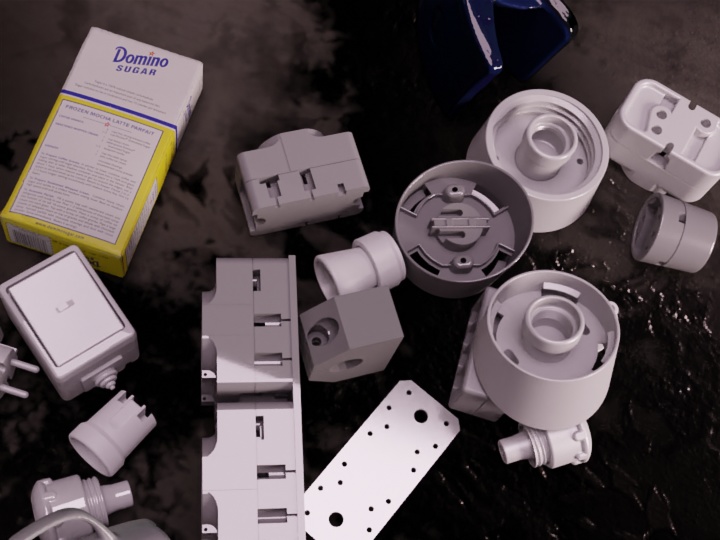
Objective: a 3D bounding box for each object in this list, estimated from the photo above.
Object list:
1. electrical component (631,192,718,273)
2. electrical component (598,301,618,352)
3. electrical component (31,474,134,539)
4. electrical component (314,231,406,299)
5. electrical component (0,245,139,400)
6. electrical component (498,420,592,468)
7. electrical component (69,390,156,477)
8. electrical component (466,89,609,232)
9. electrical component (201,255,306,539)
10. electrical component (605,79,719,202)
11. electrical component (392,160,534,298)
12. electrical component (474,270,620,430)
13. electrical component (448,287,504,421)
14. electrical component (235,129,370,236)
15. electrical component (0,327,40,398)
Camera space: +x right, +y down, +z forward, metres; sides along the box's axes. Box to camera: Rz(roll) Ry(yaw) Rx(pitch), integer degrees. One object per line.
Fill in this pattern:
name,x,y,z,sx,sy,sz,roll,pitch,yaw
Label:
electrical component,0.246,-0.028,0.839,0.047,0.055,0.055,16,66,-6
electrical component,0.175,0.039,0.795,0.035,0.061,0.035,3,67,-8
electrical component,-0.180,0.154,0.702,0.062,0.048,0.048,-13,70,-20
electrical component,0.000,0.000,0.794,0.055,0.045,0.045,-24,73,-18
electrical component,-0.195,0.040,0.737,0.062,0.061,0.096,-32,75,-20
electrical component,0.130,0.120,0.764,0.062,0.048,0.048,-16,70,-7
electrical component,-0.166,0.109,0.725,0.040,0.040,0.046,39,61,8
electrical component,0.142,-0.091,0.845,0.108,0.060,0.108,3,67,-7
electrical component,-0.074,0.096,0.708,0.060,0.105,0.186,0,67,-9
electrical component,0.247,-0.101,0.867,0.095,0.059,0.053,32,66,5
electrical component,0.074,-0.030,0.807,0.099,0.064,0.099,3,67,-8
electrical component,0.129,0.052,0.741,0.099,0.064,0.099,1,54,-2
electrical component,0.114,0.067,0.782,0.076,0.047,0.083,17,66,-2
electrical component,-0.046,-0.069,0.812,0.089,0.050,0.055,-13,71,-13
electrical component,-0.257,0.065,0.725,0.077,0.047,0.065,18,66,-1
